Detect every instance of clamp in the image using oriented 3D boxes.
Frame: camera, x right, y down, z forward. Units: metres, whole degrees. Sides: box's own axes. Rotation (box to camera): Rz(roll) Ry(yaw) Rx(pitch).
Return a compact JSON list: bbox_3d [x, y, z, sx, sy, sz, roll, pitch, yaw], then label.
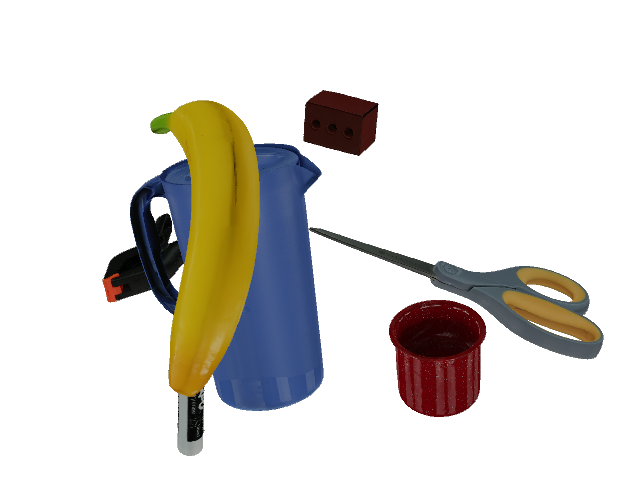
[{"bbox_3d":[-0.172,0.017,1.199,0.120,0.039,0.171,-3,29,30],"label":"clamp"}]

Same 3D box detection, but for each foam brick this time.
[{"bbox_3d":[0.024,-0.143,1.292,0.078,0.053,0.051,16,32,21],"label":"foam brick"}]

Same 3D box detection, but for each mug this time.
[{"bbox_3d":[0.119,0.111,1.055,0.093,0.081,0.117,7,36,18],"label":"mug"}]

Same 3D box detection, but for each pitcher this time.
[{"bbox_3d":[-0.077,0.036,1.026,0.144,0.243,0.149,-21,21,-32],"label":"pitcher"}]

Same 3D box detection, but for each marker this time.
[{"bbox_3d":[-0.090,0.103,0.743,0.020,0.121,0.020,4,37,-3],"label":"marker"}]

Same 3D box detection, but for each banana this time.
[{"bbox_3d":[-0.059,-0.013,0.575,0.037,0.198,0.070,19,-47,-29],"label":"banana"}]

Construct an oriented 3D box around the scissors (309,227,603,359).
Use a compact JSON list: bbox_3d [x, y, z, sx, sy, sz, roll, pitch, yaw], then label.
[{"bbox_3d":[0.099,0.021,0.720,0.202,0.016,0.096,27,29,16],"label":"scissors"}]
